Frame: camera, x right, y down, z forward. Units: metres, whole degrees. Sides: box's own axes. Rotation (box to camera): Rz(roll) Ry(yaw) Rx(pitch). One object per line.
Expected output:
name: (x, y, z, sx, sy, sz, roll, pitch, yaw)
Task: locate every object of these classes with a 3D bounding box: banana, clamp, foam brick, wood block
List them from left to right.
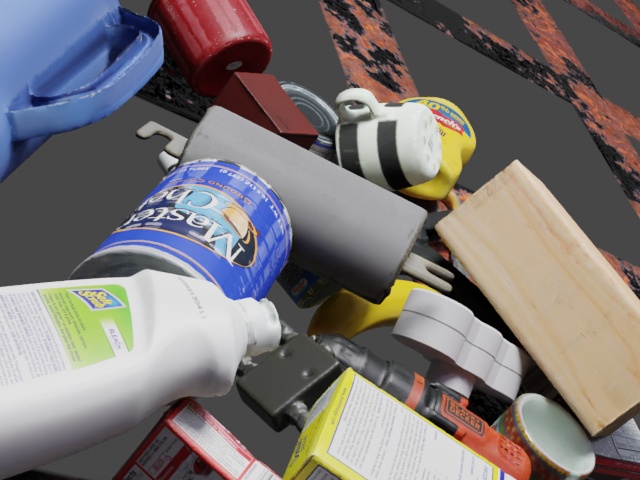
foam brick: (-0.050, -0.100, 0.919, 0.052, 0.051, 0.078, -3, 50, -50)
banana: (0.057, 0.061, 0.837, 0.197, 0.037, 0.070, 10, 41, -42)
clamp: (0.079, -0.004, 0.943, 0.209, 0.036, 0.164, 24, 34, -18)
wood block: (0.195, 0.047, 0.857, 0.206, 0.090, 0.090, 55, 14, 21)

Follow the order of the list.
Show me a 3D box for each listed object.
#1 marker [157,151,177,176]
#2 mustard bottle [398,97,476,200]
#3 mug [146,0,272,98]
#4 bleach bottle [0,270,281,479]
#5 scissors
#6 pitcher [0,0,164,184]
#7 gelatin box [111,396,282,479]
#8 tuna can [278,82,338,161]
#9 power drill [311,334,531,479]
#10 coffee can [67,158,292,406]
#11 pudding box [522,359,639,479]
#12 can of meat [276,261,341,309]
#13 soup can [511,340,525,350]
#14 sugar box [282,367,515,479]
marker: (-0.089, -0.020, 0.799, 0.020, 0.020, 0.121, 1, 48, -48)
mustard bottle: (0.112, -0.105, 1.106, 0.096, 0.058, 0.191, 27, 28, 7)
mug: (-0.092, -0.176, 0.954, 0.081, 0.093, 0.117, 59, -2, 22)
bleach bottle: (-0.131, 0.066, 0.504, 0.250, 0.068, 0.103, -8, 45, -29)
scissors: (0.148, 0.020, 1.020, 0.096, 0.016, 0.202, 23, 34, -26)
pitcher: (-0.208, -0.092, 0.640, 0.145, 0.149, 0.242, 44, 31, -16)
gelatin box: (-0.062, 0.137, 0.560, 0.089, 0.073, 0.030, 41, 29, 3)
tuna can: (-0.017, -0.106, 0.984, 0.086, 0.034, 0.086, 29, 31, -20)
power drill: (0.055, 0.154, 0.687, 0.184, 0.057, 0.187, 32, 31, -7)
coffee can: (-0.084, 0.022, 0.662, 0.103, 0.103, 0.140, 37, 29, -5)
pudding box: (0.227, 0.153, 0.907, 0.089, 0.039, 0.113, 18, 38, -34)
can of meat: (-0.005, 0.001, 0.829, 0.084, 0.058, 0.101, 51, 31, 13)
soup can: (0.213, 0.061, 0.950, 0.068, 0.102, 0.068, 29, 31, -20)
sugar box: (0.067, 0.154, 0.599, 0.176, 0.048, 0.093, 37, 29, -4)
